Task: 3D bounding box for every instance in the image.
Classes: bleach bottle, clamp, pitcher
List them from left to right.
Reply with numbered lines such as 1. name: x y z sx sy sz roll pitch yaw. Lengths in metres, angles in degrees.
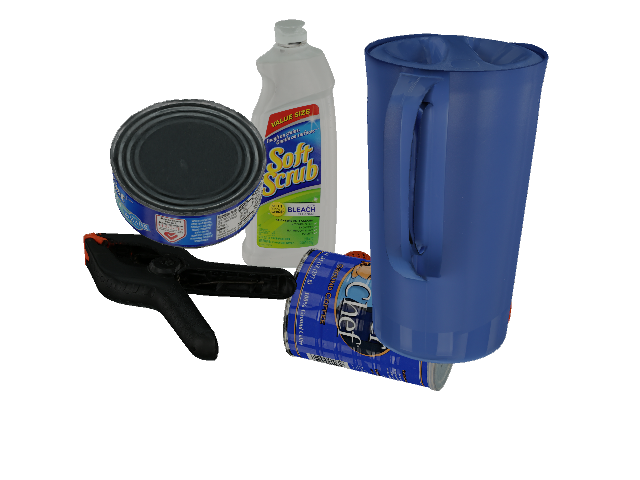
1. clamp: -0.107 0.029 0.828 0.172 0.039 0.120 28 31 30
2. bleach bottle: -0.035 -0.096 1.079 0.102 0.251 0.068 0 27 4
3. pitcher: 0.092 -0.029 0.812 0.149 0.243 0.145 -7 23 -18

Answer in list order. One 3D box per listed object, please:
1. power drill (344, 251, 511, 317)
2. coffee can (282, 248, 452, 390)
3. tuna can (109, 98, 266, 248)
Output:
1. power drill: 0.114 0.062 1.196 0.187 0.057 0.184 -3 28 -3
2. coffee can: 0.050 0.070 0.962 0.140 0.103 0.102 11 3 18
3. tuna can: -0.074 -0.038 0.599 0.086 0.086 0.034 0 -38 -7
